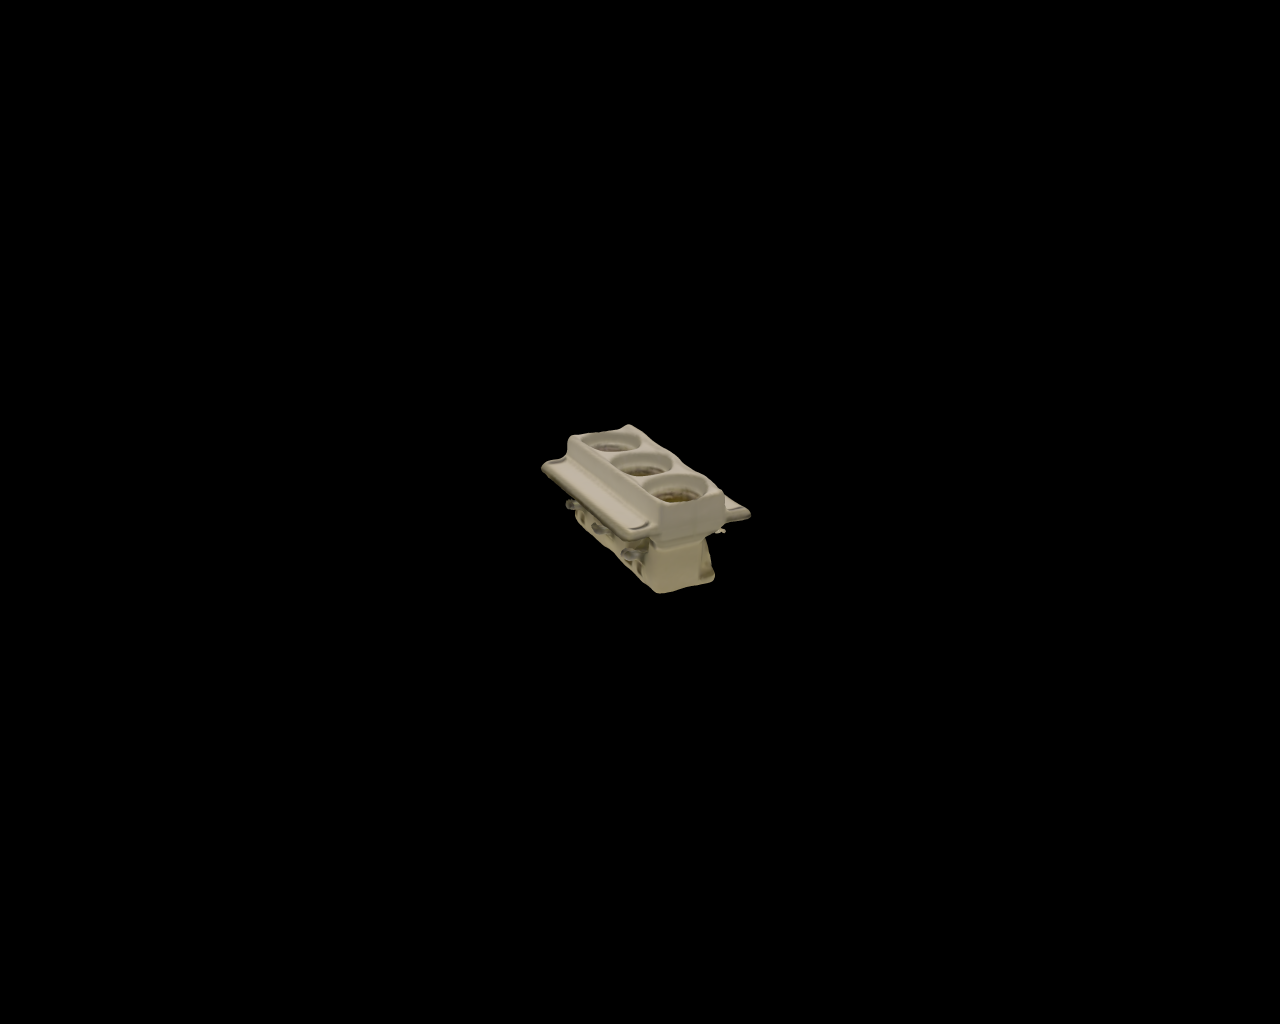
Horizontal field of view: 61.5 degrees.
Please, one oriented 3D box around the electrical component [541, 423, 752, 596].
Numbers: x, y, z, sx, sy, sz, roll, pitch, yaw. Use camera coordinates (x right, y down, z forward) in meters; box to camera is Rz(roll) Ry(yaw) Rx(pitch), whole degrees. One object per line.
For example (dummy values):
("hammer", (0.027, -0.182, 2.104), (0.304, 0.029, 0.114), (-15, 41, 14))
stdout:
("electrical component", (0.001, -0.003, 0.650), (0.079, 0.063, 0.121), (-12, 27, -25))
